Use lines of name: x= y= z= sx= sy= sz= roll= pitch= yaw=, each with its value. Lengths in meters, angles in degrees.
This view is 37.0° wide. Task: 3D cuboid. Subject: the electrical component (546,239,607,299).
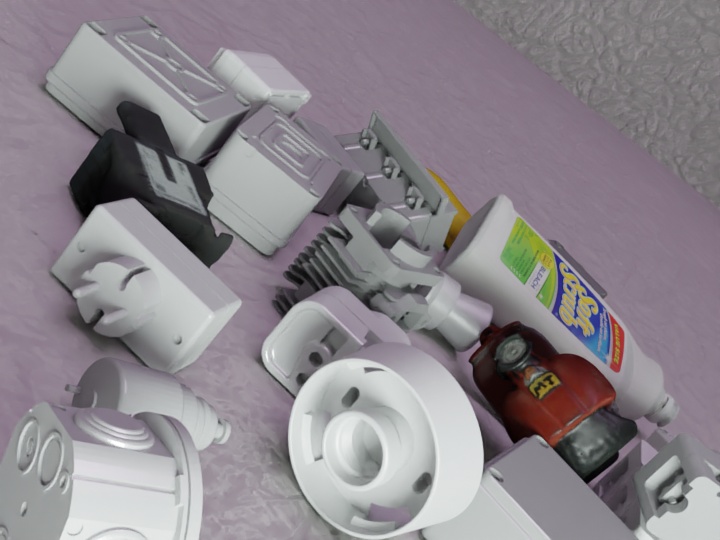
electrical component: x=0.202 y=0.011 z=1.114 sx=0.099 sy=0.048 sz=0.100 roll=49 pitch=21 yaw=22

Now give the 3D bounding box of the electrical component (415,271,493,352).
electrical component: x=0.069 y=0.031 z=0.837 sx=0.055 sy=0.045 sz=0.045 roll=35 pitch=21 yaw=-15

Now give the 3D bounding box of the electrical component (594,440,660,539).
electrical component: x=0.213 y=0.188 z=0.744 sx=0.089 sy=0.061 sz=0.150 roll=41 pitch=20 yaw=2

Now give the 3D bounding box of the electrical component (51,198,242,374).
electrical component: x=-0.116 y=0.011 z=0.539 sx=0.083 sy=0.047 sz=0.076 roll=43 pitch=19 yaw=6

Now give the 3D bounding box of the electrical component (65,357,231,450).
electrical component: x=-0.092 y=0.065 z=0.480 sx=0.078 sy=0.040 sz=0.040 roll=22 pitch=27 yaw=-42

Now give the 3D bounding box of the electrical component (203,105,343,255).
electrical component: x=-0.066 y=-0.066 z=0.780 sx=0.078 sy=0.057 sz=0.113 roll=39 pitch=20 yaw=-6

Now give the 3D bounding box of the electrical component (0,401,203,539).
electrical component: x=-0.094 y=0.087 z=0.376 sx=0.051 sy=0.080 sz=0.080 roll=18 pitch=29 yaw=-36

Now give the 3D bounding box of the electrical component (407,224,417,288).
electrical component: x=0.025 y=-0.010 z=0.846 sx=0.045 sy=0.045 sz=0.055 roll=33 pitch=21 yaw=-20

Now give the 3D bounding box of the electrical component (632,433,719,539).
electrical component: x=0.220 y=0.149 z=0.667 sx=0.089 sy=0.050 sz=0.055 roll=36 pitch=21 yaw=-12

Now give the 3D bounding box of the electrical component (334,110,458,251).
electrical component: x=0.022 y=-0.068 z=0.923 sx=0.063 sy=0.078 sz=0.121 roll=-12 pitch=49 yaw=-29

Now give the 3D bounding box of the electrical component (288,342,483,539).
electrical component: x=0.014 y=0.087 z=0.550 sx=0.099 sy=0.099 sz=0.064 roll=49 pitch=27 yaw=21

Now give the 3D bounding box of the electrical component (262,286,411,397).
electrical component: x=-0.003 y=0.058 z=0.637 sx=0.095 sy=0.053 sz=0.059 roll=43 pitch=20 yaw=6

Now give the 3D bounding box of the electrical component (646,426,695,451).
electrical component: x=0.258 y=0.174 z=0.867 sx=0.062 sy=0.061 sz=0.096 roll=20 pitch=20 yaw=-42

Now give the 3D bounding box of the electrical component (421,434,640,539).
electrical component: x=0.105 y=0.159 z=0.616 sx=0.108 sy=0.056 sz=0.109 roll=47 pitch=21 yaw=16

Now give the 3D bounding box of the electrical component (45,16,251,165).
electrical component: x=-0.145 y=-0.122 z=0.754 sx=0.109 sy=0.056 sz=0.108 roll=40 pitch=20 yaw=-1

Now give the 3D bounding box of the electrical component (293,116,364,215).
electrical component: x=-0.049 y=-0.088 z=0.872 sx=0.077 sy=0.047 sz=0.065 roll=12 pitch=35 yaw=-53

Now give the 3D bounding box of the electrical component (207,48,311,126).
electrical component: x=-0.091 y=-0.142 z=0.887 sx=0.061 sy=0.061 sz=0.096 roll=44 pitch=20 yaw=10
